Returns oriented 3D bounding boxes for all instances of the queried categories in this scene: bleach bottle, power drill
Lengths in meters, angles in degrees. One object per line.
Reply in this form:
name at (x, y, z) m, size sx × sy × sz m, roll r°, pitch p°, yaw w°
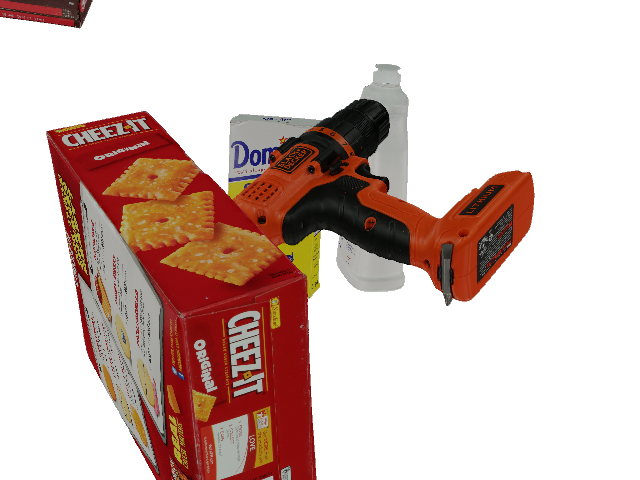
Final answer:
bleach bottle at (0.067, -0.074, 1.226) m, size 0.068 × 0.251 × 0.103 m, roll -2°, pitch 23°, yaw -18°
power drill at (0.052, -0.035, 0.762) m, size 0.188 × 0.057 × 0.184 m, roll 17°, pitch 44°, yaw 30°

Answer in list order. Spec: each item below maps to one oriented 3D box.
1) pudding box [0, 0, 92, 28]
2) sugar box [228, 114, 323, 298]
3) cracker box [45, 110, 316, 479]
pudding box at (-0.234, -0.223, 0.895) m, size 0.090 × 0.039 × 0.113 m, roll 8°, pitch 36°, yaw -5°
sugar box at (-0.045, -0.035, 1.072) m, size 0.093 × 0.176 × 0.048 m, roll 5°, pitch 16°, yaw 12°
cracker box at (-0.078, 0.044, 0.588) m, size 0.072 × 0.164 × 0.214 m, roll -16°, pitch 34°, yaw -22°
